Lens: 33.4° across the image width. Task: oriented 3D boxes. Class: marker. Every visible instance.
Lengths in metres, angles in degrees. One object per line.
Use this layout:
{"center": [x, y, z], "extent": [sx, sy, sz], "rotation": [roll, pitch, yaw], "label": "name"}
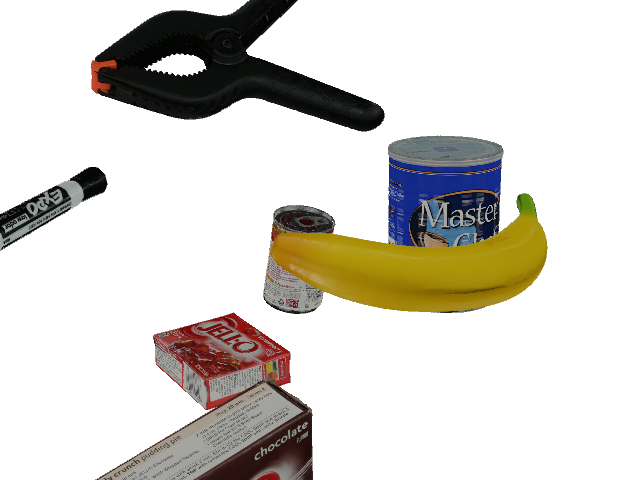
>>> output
{"center": [-0.170, -0.019, 0.651], "extent": [0.020, 0.020, 0.121], "rotation": [0, 22, 28], "label": "marker"}

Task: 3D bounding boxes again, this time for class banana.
{"center": [0.067, 0.013, 0.619], "extent": [0.197, 0.037, 0.070], "rotation": [-8, 39, -34], "label": "banana"}

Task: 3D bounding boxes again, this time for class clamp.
{"center": [-0.062, -0.129, 0.794], "extent": [0.209, 0.165, 0.036], "rotation": [-18, -27, -20], "label": "clamp"}

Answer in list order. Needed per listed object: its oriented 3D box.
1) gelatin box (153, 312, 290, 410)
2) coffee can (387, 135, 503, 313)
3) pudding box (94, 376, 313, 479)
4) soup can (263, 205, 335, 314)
{"center": [-0.076, 0.089, 0.812], "extent": [0.073, 0.030, 0.089], "rotation": [-14, 25, -30], "label": "gelatin box"}
{"center": [0.112, -0.017, 0.972], "extent": [0.103, 0.140, 0.103], "rotation": [-1, 17, 0], "label": "coffee can"}
{"center": [-0.055, 0.130, 0.510], "extent": [0.113, 0.090, 0.039], "rotation": [-30, 46, -33], "label": "pudding box"}
{"center": [-0.024, 0.021, 1.176], "extent": [0.068, 0.102, 0.068], "rotation": [7, 26, -4], "label": "soup can"}
